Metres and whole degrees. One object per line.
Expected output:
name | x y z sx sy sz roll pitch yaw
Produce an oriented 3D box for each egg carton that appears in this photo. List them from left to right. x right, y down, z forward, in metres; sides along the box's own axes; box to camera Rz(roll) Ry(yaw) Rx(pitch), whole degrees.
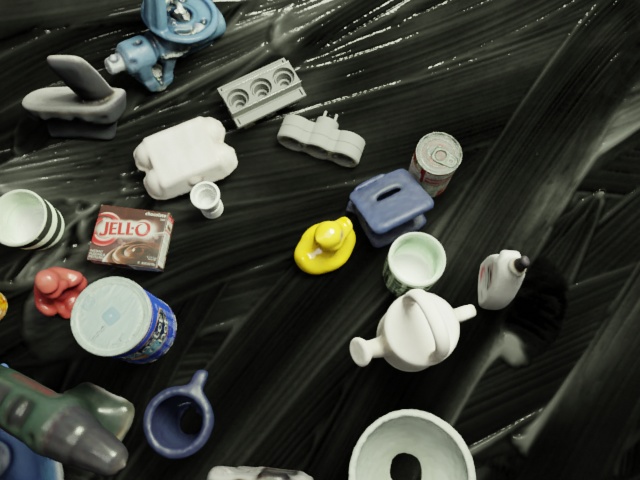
egg carton | -0.211 -0.127 0.904 0.150 0.069 0.107 -24 75 -7

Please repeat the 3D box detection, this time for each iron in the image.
iron | -0.423 0.292 0.744 0.119 0.141 0.258 -31 76 -8

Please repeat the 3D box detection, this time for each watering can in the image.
watering can | 0.128 0.125 0.767 0.173 0.194 0.101 -41 78 -11

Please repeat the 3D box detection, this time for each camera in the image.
camera | -0.082 0.371 0.744 0.143 0.101 0.137 4 74 1

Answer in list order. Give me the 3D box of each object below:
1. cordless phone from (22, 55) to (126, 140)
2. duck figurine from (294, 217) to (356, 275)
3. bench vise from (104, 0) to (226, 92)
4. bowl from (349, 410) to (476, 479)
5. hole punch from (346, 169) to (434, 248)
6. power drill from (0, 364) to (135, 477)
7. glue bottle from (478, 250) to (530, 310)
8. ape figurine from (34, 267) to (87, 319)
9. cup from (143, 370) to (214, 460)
cordless phone | -0.391 -0.234 0.874 0.147 0.185 0.094 -2 74 0
duck figurine | 0.008 0.003 0.858 0.104 0.086 0.077 -35 77 -10
bench vise | -0.241 -0.334 0.886 0.121 0.220 0.207 30 76 8
bowl | 0.120 0.317 0.774 0.167 0.075 0.167 0 74 0
hole punch | 0.104 -0.055 0.873 0.109 0.091 0.101 -27 75 -7
power drill | -0.317 0.228 0.729 0.229 0.208 0.076 22 75 6
glue bottle | 0.259 0.048 0.801 0.037 0.173 0.078 3 74 1
ape figurine | -0.386 0.069 0.835 0.078 0.092 0.076 -28 76 -8
cup | -0.179 0.236 0.786 0.091 0.095 0.118 22 75 6
